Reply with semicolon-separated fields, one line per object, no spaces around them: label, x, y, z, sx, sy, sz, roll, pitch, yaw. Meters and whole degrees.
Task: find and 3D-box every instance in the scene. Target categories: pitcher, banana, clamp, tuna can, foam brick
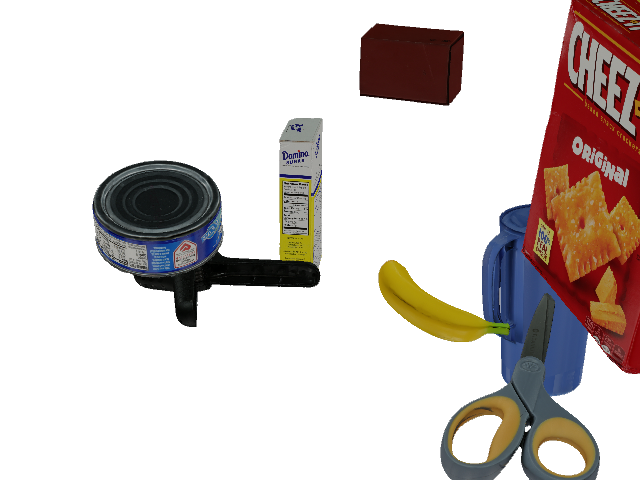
pitcher;0.291;0.082;1.416;0.149;0.243;0.145;4;21;12
banana;0.110;0.066;1.134;0.069;0.037;0.198;3;19;-37
clamp;-0.128;0.035;1.057;0.210;0.036;0.164;12;21;39
tuna can;-0.108;-0.016;0.710;0.086;0.034;0.086;1;40;-1
foam brick;0.076;-0.147;0.888;0.078;0.051;0.053;9;26;17

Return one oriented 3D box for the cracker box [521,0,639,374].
cracker box;0.216;-0.040;0.738;0.072;0.214;0.164;-7;34;-15

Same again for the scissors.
scissors;0.142;0.092;0.649;0.096;0.016;0.201;19;35;28

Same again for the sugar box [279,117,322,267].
sugar box;-0.023;-0.047;1.245;0.048;0.176;0.093;1;22;7
